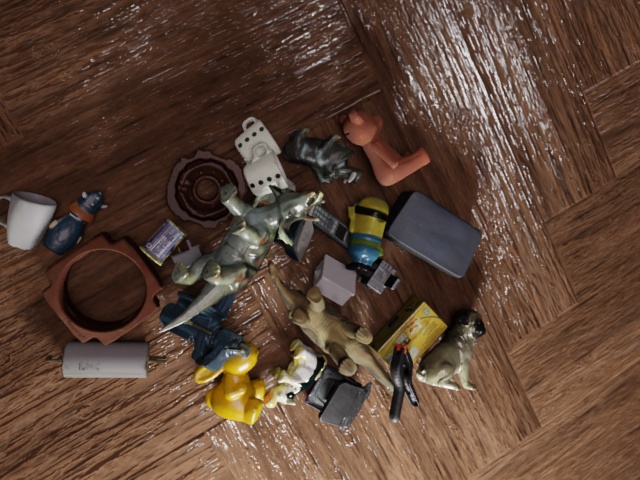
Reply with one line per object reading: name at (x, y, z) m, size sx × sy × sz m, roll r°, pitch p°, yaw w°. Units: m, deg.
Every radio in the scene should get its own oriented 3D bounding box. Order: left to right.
radio at (0.271, -0.016, 1.303) m, size 0.229 × 0.073 × 0.131 m, roll 30°, pitch 86°, yaw -16°

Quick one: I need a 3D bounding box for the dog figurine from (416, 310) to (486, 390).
dog figurine at (0.316, 0.258, 1.313) m, size 0.172 × 0.121 × 0.190 m, roll 12°, pitch 87°, yaw -43°

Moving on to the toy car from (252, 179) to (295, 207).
toy car at (-0.130, -0.056, 1.209) m, size 0.073 × 0.056 × 0.201 m, roll 33°, pitch 86°, yaw -14°

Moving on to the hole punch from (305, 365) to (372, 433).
hole punch at (0.040, 0.374, 1.280) m, size 0.115 × 0.092 × 0.142 m, roll 32°, pitch 86°, yaw -36°

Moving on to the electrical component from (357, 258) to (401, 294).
electrical component at (0.140, 0.085, 1.255) m, size 0.047 × 0.119 × 0.075 m, roll 35°, pitch 89°, yaw -14°

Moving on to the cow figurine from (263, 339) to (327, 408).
cow figurine at (-0.059, 0.326, 1.256) m, size 0.098 × 0.068 × 0.167 m, roll 34°, pitch 87°, yaw -20°

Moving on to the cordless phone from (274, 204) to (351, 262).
cordless phone at (-0.002, -0.003, 1.228) m, size 0.184 × 0.089 × 0.146 m, roll 35°, pitch 63°, yaw -29°

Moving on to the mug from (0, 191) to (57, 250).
mug at (-0.602, -0.039, 1.085) m, size 0.109 × 0.081 × 0.107 m, roll 16°, pitch 99°, yaw -18°

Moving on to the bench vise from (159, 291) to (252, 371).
bench vise at (-0.219, 0.146, 1.150) m, size 0.240 × 0.224 × 0.128 m, roll -63°, pitch 150°, yaw -16°

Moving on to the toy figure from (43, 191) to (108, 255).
toy figure at (-0.511, -0.041, 1.117) m, size 0.058 × 0.064 × 0.154 m, roll 32°, pitch 80°, yaw 23°

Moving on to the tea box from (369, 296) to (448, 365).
tea box at (0.214, 0.232, 1.310) m, size 0.169 × 0.068 × 0.098 m, roll -44°, pitch 105°, yaw -7°

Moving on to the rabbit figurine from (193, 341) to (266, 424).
rabbit figurine at (-0.190, 0.297, 1.195) m, size 0.162 × 0.122 × 0.173 m, roll 16°, pitch 111°, yaw 7°

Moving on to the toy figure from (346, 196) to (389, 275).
toy figure at (0.111, -0.012, 1.243) m, size 0.082 × 0.089 × 0.180 m, roll 32°, pitch 64°, yaw -51°

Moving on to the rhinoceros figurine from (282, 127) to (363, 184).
rhinoceros figurine at (0.011, -0.187, 1.224) m, size 0.190 × 0.073 × 0.112 m, roll 19°, pitch 89°, yaw -14°

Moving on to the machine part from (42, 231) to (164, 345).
machine part at (-0.450, 0.099, 1.130) m, size 0.201 × 0.087 × 0.201 m, roll -36°, pitch 103°, yaw -8°

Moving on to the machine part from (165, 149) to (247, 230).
machine part at (-0.248, -0.110, 1.177) m, size 0.179 × 0.056 × 0.179 m, roll -1°, pitch 95°, yaw -12°

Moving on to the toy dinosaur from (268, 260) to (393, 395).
toy dinosaur at (0.040, 0.214, 1.200) m, size 0.105 × 0.199 × 0.471 m, roll -44°, pitch 103°, yaw -8°

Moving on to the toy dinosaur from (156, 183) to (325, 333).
toy dinosaur at (-0.160, 0.028, 1.078) m, size 0.404 × 0.131 × 0.192 m, roll -52°, pitch 143°, yaw 10°

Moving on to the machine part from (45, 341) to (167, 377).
machine part at (-0.453, 0.255, 1.145) m, size 0.243 × 0.079 × 0.079 m, roll 5°, pitch 94°, yaw -15°

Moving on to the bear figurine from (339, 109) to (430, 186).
bear figurine at (0.139, -0.227, 1.233) m, size 0.132 × 0.120 × 0.195 m, roll -32°, pitch 96°, yaw -13°
